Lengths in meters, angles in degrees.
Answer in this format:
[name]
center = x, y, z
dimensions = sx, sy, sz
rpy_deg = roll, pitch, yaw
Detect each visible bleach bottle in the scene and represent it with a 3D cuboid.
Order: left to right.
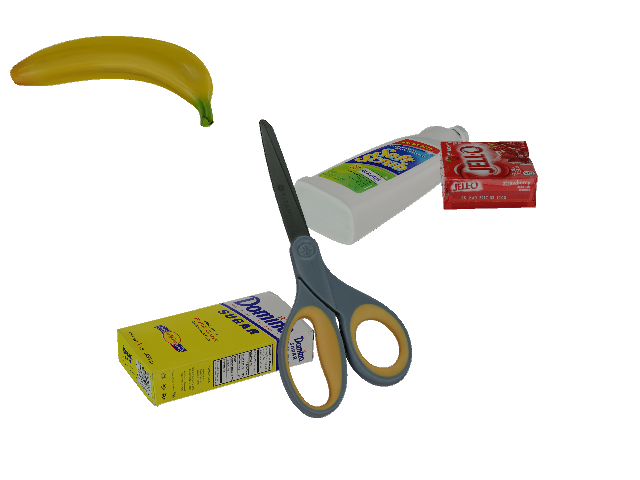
[bleach bottle]
center = 0.089, -0.084, 1.314
dimensions = 0.103, 0.068, 0.250
rpy_deg = 28, 45, 35

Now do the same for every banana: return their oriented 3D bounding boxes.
[banana]
center = -0.170, -0.147, 0.916
dimensions = 0.198, 0.069, 0.037
rpy_deg = 13, -40, 19

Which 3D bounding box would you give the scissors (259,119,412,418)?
[scissors]
center = 0.009, 0.015, 0.702
dimensions = 0.096, 0.202, 0.016
rpy_deg = 1, -17, -10

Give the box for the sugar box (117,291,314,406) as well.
[sugar box]
center = -0.104, 0.104, 1.069
dimensions = 0.176, 0.048, 0.093
rpy_deg = -16, 33, -27

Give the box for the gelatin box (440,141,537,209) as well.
[gelatin box]
center = 0.135, -0.055, 0.871
dimensions = 0.073, 0.030, 0.089
rpy_deg = 0, 24, 5
